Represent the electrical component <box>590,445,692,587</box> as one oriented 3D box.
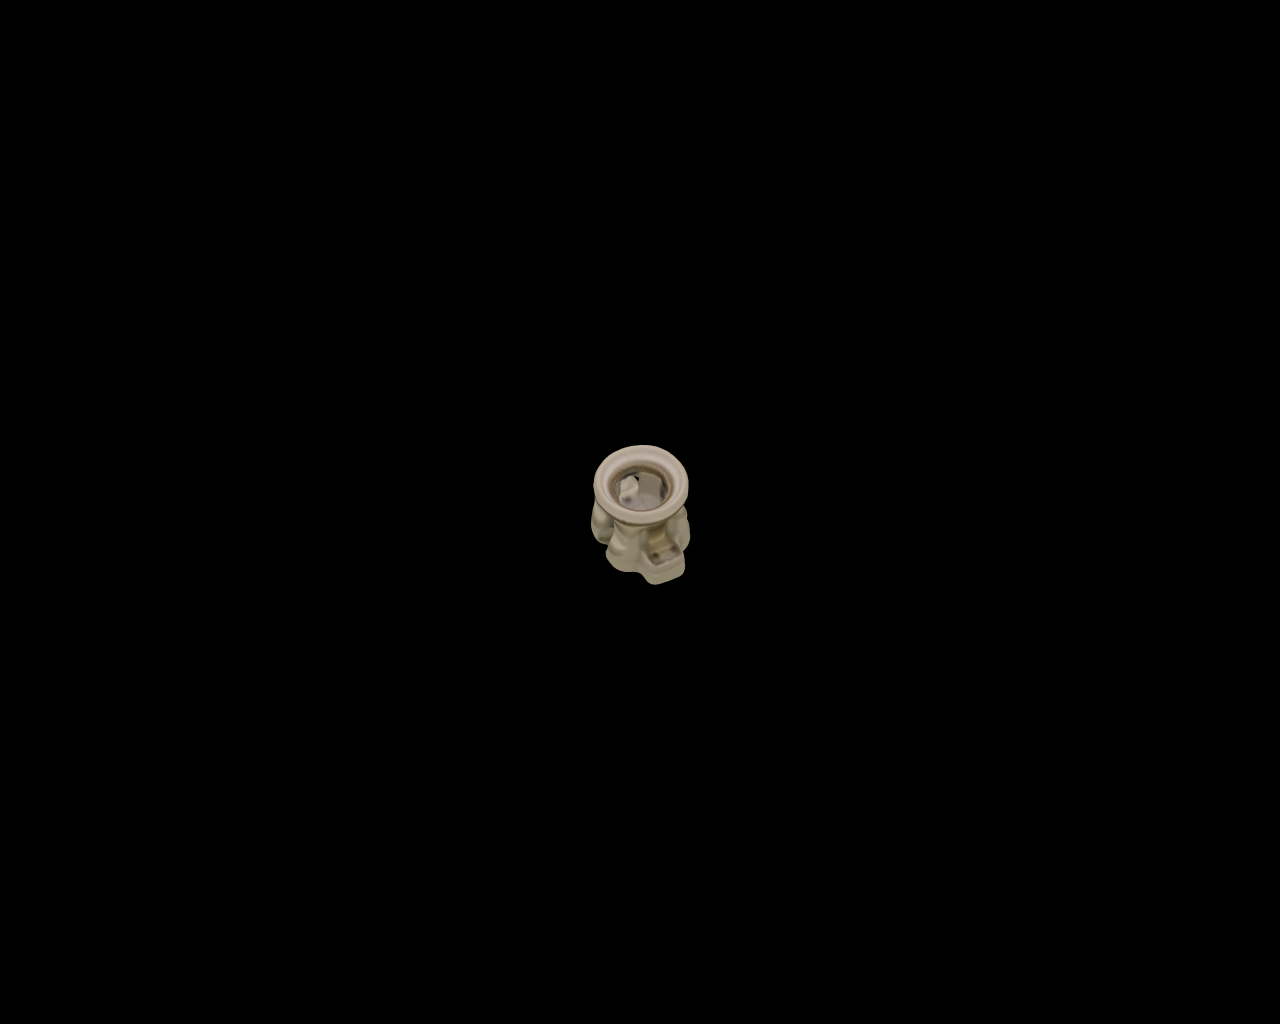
[{"bbox_3d":[0.001,-0.003,0.650,0.058,0.078,0.056,-21,-36,-16],"label":"electrical component"}]
